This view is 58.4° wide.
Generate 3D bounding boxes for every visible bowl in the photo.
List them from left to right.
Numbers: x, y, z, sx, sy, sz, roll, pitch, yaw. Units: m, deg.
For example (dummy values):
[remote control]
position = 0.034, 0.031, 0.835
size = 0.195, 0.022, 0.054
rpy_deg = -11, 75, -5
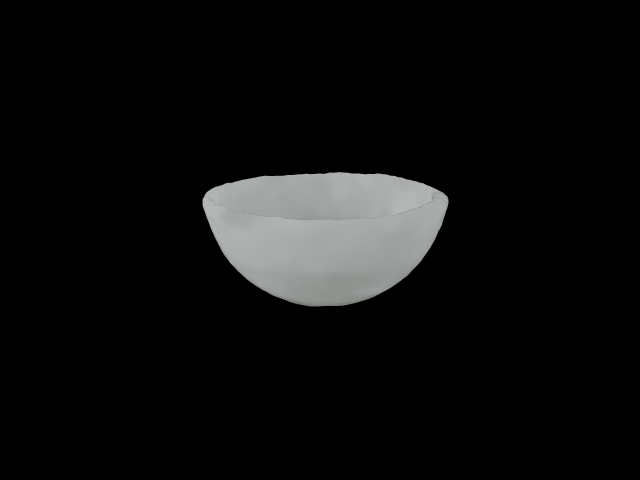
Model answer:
[bowl]
position = 0.004, 0.001, 0.400
size = 0.167, 0.075, 0.167
rpy_deg = 0, 16, 0
